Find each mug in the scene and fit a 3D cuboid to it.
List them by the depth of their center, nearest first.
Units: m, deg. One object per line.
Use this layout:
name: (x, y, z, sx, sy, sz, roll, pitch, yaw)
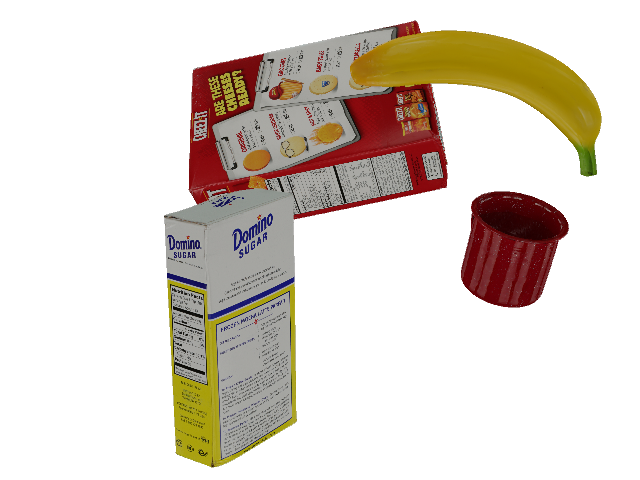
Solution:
mug: (0.177, 0.004, 1.033, 0.093, 0.081, 0.117, -6, 35, -24)

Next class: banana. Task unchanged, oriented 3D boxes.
banana: (0.121, -0.110, 0.751, 0.197, 0.069, 0.037, 21, -2, -8)

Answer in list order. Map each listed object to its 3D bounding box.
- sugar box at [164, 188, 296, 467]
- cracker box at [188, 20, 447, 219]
sugar box: (-0.060, 0.058, 0.738, 0.048, 0.176, 0.093, 10, 20, 35)
cracker box: (-0.004, -0.100, 0.943, 0.214, 0.164, 0.072, -12, -43, 8)
